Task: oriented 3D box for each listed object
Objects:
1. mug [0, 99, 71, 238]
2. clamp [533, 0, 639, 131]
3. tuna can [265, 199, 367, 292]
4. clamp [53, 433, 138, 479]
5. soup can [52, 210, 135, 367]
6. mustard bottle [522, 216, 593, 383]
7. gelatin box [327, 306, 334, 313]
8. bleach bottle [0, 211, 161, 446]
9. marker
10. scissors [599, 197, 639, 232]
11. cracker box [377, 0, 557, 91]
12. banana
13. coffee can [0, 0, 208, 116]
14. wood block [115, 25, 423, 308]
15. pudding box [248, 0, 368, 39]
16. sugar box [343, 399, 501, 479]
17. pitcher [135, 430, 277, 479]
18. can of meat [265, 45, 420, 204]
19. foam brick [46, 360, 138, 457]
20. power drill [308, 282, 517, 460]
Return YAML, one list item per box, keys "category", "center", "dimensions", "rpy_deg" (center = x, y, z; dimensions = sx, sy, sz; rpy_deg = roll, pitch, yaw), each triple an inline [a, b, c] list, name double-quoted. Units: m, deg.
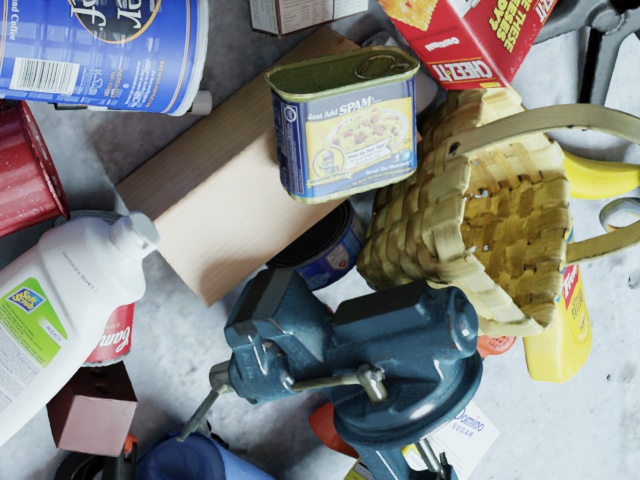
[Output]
- category: "mug"
  center: [-0.232, -0.054, 0.738]
  dimensions: [0.081, 0.093, 0.117]
  rpy_deg: [-21, 90, -7]
- category: "clamp"
  center: [0.231, -0.179, 0.867]
  dimensions: [0.164, 0.036, 0.210]
  rpy_deg: [25, 126, -35]
- category: "tuna can"
  center: [-0.006, 0.001, 0.857]
  dimensions: [0.086, 0.086, 0.033]
  rpy_deg: [-37, 125, -3]
- category: "clamp"
  center: [-0.199, 0.240, 0.878]
  dimensions: [0.171, 0.120, 0.039]
  rpy_deg: [-54, 150, 5]
- category: "soup can"
  center: [-0.173, 0.036, 0.812]
  dimensions: [0.068, 0.069, 0.102]
  rpy_deg: [0, 114, -24]
- category: "mustard bottle"
  center: [0.205, 0.029, 0.965]
  dimensions: [0.096, 0.058, 0.191]
  rpy_deg: [-51, 134, -44]
- category: "gelatin box"
  center: [-0.020, 0.084, 0.899]
  dimensions: [0.089, 0.073, 0.030]
  rpy_deg: [3, 114, -25]
- category: "bleach bottle"
  center: [-0.204, 0.070, 0.762]
  dimensions: [0.251, 0.068, 0.102]
  rpy_deg: [-38, 101, 20]
- category: "marker"
  center: [-0.140, -0.103, 0.787]
  dimensions: [0.121, 0.020, 0.020]
  rpy_deg: [-1, 115, -23]
- category: "scissors"
  center: [0.349, -0.030, 1.010]
  dimensions: [0.201, 0.016, 0.096]
  rpy_deg: [1, 138, -31]
- category: "cracker box"
  center: [0.091, -0.237, 0.759]
  dimensions: [0.213, 0.072, 0.164]
  rpy_deg: [47, 64, -33]
- category: "banana"
  center: [0.219, -0.073, 0.944]
  dimensions: [0.197, 0.037, 0.070]
  rpy_deg: [13, 115, -31]
- category: "coffee can"
  center: [-0.157, -0.140, 0.711]
  dimensions: [0.140, 0.103, 0.103]
  rpy_deg: [2, 113, -24]
- category: "wood block"
  center: [-0.041, -0.058, 0.810]
  dimensions: [0.206, 0.090, 0.090]
  rpy_deg: [-39, 123, -3]
- category: "pudding box"
  center: [-0.010, -0.210, 0.767]
  dimensions: [0.089, 0.039, 0.113]
  rpy_deg: [-23, 121, -32]
- category: "sugar box"
  center: [0.075, 0.208, 0.931]
  dimensions: [0.176, 0.048, 0.093]
  rpy_deg: [-52, 128, -15]
- category: "pitcher"
  center: [-0.056, 0.276, 0.928]
  dimensions: [0.242, 0.145, 0.149]
  rpy_deg: [38, 64, -40]
- category: "can of meat"
  center: [0.018, -0.080, 0.737]
  dimensions: [0.102, 0.057, 0.084]
  rpy_deg: [-15, 122, -17]
- category: "foam brick"
  center: [-0.183, 0.126, 0.846]
  dimensions: [0.052, 0.078, 0.051]
  rpy_deg: [13, 110, -28]
- category: "power drill"
  center: [0.071, 0.110, 0.961]
  dimensions: [0.184, 0.057, 0.188]
  rpy_deg: [29, 101, -32]
